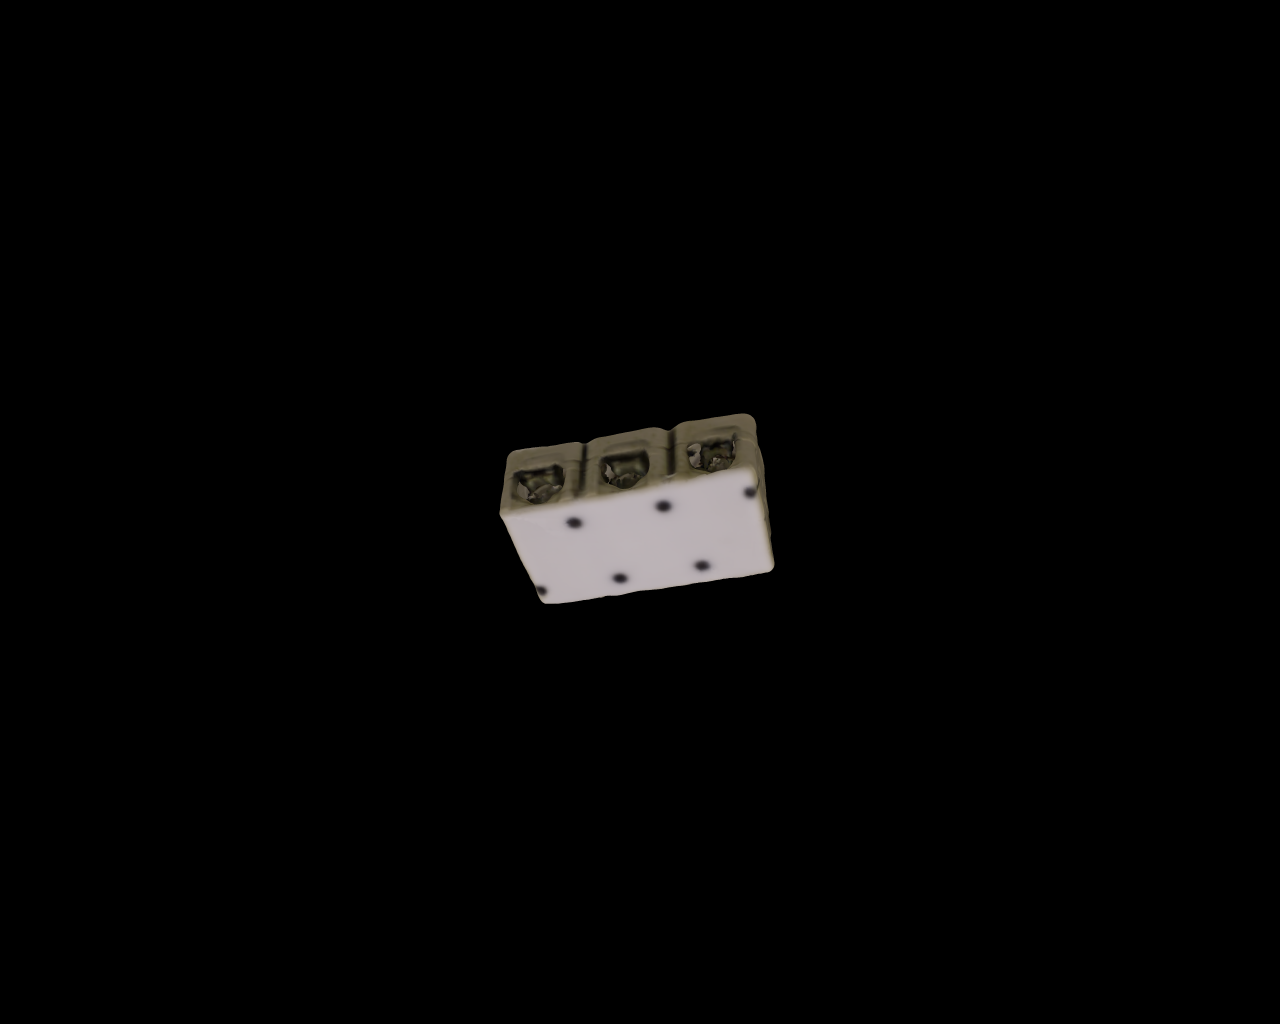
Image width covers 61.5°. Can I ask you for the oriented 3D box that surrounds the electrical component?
[{"bbox_3d":[0.001,-0.003,0.650,0.150,0.062,0.089,-9,-46,9],"label":"electrical component"}]
